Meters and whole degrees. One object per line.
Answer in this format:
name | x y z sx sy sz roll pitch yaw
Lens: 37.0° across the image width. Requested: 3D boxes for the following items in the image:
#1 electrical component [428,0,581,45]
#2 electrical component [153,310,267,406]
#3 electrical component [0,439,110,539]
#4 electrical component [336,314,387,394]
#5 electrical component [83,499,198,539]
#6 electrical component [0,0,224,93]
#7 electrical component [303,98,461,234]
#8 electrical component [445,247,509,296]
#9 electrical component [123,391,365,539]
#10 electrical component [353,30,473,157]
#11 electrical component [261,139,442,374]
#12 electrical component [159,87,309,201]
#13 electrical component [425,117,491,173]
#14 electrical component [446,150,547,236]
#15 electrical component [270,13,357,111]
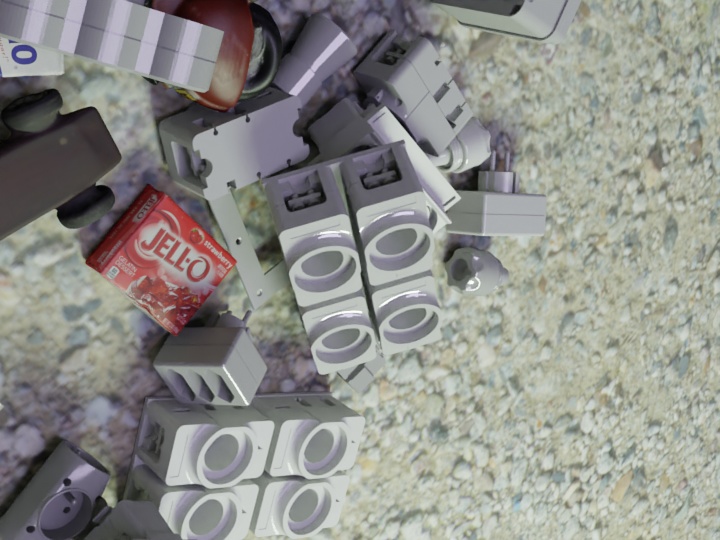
electrical component | 0.119 -0.227 0.846 0.057 0.113 0.078 21 94 -41
electrical component | -0.106 0.059 0.818 0.047 0.066 0.076 64 36 -37
electrical component | -0.212 0.175 0.786 0.077 0.044 0.079 -53 134 -9
electrical component | -0.001 0.066 0.920 0.055 0.048 0.066 -45 132 -6
electrical component | -0.184 0.227 0.772 0.121 0.063 0.079 -47 153 8
electrical component | -0.143 -0.156 0.620 0.138 0.052 0.073 11 100 -29
electrical component | 0.014 -0.075 0.849 0.079 0.063 0.121 -38 133 8
electrical component | 0.112 0.003 0.989 0.062 0.043 0.043 8 103 -43
electrical component | -0.089 0.161 0.874 0.186 0.060 0.105 4 106 -42
electrical component | 0.041 -0.138 0.861 0.055 0.050 0.089 -51 133 -12
electrical component | 0.000 0.000 0.814 0.105 0.060 0.186 -16 143 -4
electrical component | -0.091 -0.093 0.764 0.089 0.056 0.050 -27 124 -29
electrical component | 0.078 -0.103 0.914 0.062 0.043 0.043 -25 123 -30
electrical component | 0.124 -0.070 0.967 0.083 0.047 0.075 -1 96 -40
electrical component | -0.039 -0.151 0.795 0.065 0.044 0.044 -50 133 -5
